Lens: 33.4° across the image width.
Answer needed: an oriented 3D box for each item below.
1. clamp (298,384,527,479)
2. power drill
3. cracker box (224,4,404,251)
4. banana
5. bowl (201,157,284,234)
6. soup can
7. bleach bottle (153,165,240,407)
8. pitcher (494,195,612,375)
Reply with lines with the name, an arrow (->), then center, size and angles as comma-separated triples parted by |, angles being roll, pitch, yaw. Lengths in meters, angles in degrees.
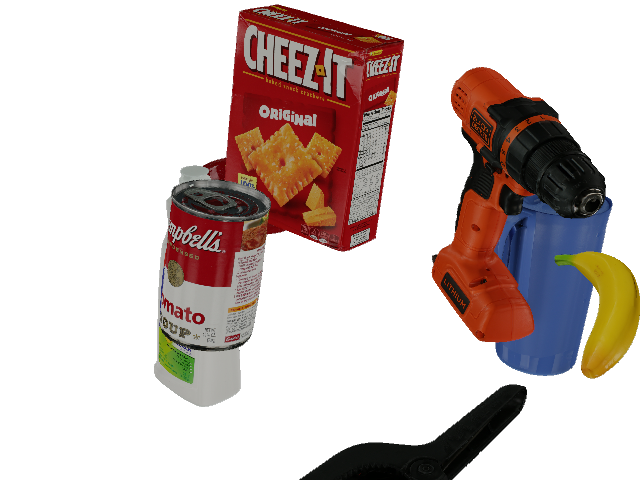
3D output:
clamp -> 0.072, 0.157, 0.706 | 0.210, 0.036, 0.164 | -5, 28, -3
power drill -> 0.145, -0.017, 0.814 | 0.057, 0.188, 0.184 | -5, 35, -18
cracker box -> -0.014, -0.114, 1.084 | 0.164, 0.214, 0.071 | 23, 29, 31
banana -> 0.271, 0.062, 1.015 | 0.070, 0.037, 0.197 | -28, 23, 19
bowl -> -0.075, -0.051, 1.313 | 0.162, 0.055, 0.162 | 4, 25, -2
soup can -> -0.074, 0.017, 0.739 | 0.068, 0.102, 0.068 | 8, 23, -3
bleach bottle -> -0.130, 0.042, 1.097 | 0.067, 0.251, 0.103 | -21, 33, -37
pitcher -> 0.286, 0.051, 1.387 | 0.149, 0.243, 0.145 | 5, 23, 4
